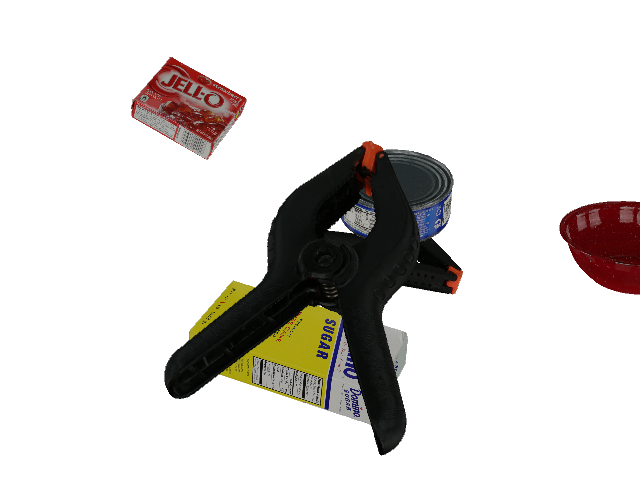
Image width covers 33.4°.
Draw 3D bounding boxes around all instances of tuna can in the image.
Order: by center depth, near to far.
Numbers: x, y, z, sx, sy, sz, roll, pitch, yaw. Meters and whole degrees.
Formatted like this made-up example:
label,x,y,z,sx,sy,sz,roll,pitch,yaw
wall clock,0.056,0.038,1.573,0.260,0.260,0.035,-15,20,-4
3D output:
label,x,y,z,sx,sy,sz,roll,pitch,yaw
tuna can,0.056,-0.033,0.805,0.086,0.034,0.086,-1,34,0

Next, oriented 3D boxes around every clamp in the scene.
label,x,y,z,sx,sy,sz,roll,pitch,yaw
clamp,0.012,0.026,0.537,0.120,0.171,0.039,23,-26,15
clamp,0.065,0.007,1.252,0.210,0.036,0.164,32,38,23

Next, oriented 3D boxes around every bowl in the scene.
label,x,y,z,sx,sy,sz,roll,pitch,yaw
bowl,0.339,0.013,1.157,0.162,0.055,0.162,-2,26,1

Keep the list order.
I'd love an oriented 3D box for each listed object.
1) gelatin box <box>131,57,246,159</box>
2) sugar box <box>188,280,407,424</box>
label,x,y,z,sx,sy,sz,roll,pitch,yaw
gelatin box,-0.128,-0.130,1.039,0.089,0.073,0.030,30,-39,2
sugar box,-0.019,0.096,0.948,0.176,0.048,0.093,13,34,17
